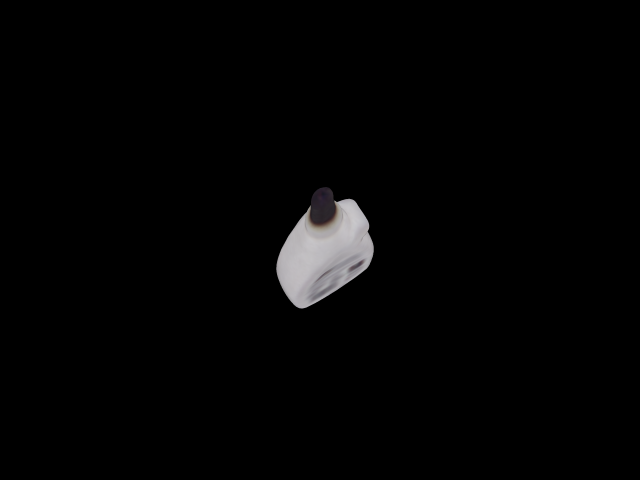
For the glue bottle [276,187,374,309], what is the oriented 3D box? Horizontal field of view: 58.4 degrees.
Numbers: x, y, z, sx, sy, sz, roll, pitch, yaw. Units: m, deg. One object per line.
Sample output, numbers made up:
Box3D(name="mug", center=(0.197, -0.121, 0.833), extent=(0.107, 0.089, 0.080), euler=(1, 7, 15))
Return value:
Box3D(name="glue bottle", center=(0.004, 0.001, 0.400), extent=(0.078, 0.173, 0.037), euler=(-30, 74, -9))
